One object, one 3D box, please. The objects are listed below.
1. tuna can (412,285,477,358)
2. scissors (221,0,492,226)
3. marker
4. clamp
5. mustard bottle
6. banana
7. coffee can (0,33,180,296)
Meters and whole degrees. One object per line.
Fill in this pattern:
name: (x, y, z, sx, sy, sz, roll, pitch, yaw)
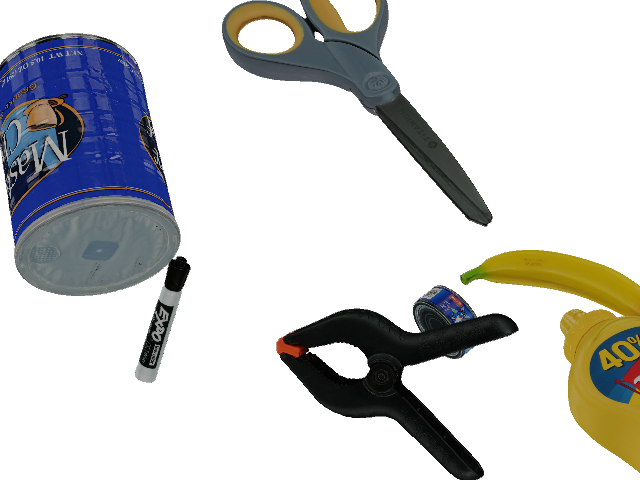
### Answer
tuna can: (0.149, 0.098, 1.264, 0.033, 0.086, 0.086, -35, 15, -23)
scissors: (0.008, -0.071, 0.514, 0.096, 0.202, 0.016, -15, -40, 1)
marker: (-0.135, 0.068, 0.917, 0.020, 0.121, 0.020, 17, 22, -7)
clamp: (0.052, 0.105, 0.765, 0.172, 0.120, 0.039, 5, -1, 18)
mustard bottle: (0.199, 0.094, 0.611, 0.096, 0.058, 0.192, -18, 32, -17)
banana: (0.242, 0.043, 1.054, 0.198, 0.037, 0.069, 10, 46, 26)
coffee can: (-0.156, -0.049, 0.700, 0.102, 0.140, 0.103, -13, -31, -8)
